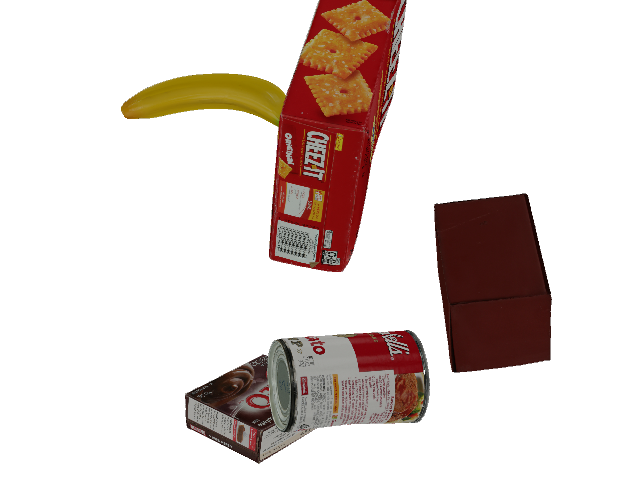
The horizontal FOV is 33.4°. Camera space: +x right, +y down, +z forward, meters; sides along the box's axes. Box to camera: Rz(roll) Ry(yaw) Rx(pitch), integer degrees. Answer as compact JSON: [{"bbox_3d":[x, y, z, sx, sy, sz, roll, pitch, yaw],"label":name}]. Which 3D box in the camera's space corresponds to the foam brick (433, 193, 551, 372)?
[{"bbox_3d":[0.089,0.021,0.556,0.051,0.053,0.078,-5,43,4],"label":"foam brick"}]

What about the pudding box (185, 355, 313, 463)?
[{"bbox_3d":[-0.052,0.149,0.961,0.090,0.039,0.113,18,27,33],"label":"pudding box"}]

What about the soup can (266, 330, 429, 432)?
[{"bbox_3d":[0.018,0.101,0.768,0.102,0.068,0.069,-2,1,-17],"label":"soup can"}]

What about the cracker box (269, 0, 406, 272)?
[{"bbox_3d":[0.018,-0.106,0.872,0.072,0.213,0.164,12,-41,5],"label":"cracker box"}]

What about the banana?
[{"bbox_3d":[-0.110,-0.146,1.113,0.198,0.037,0.069,8,47,19],"label":"banana"}]
